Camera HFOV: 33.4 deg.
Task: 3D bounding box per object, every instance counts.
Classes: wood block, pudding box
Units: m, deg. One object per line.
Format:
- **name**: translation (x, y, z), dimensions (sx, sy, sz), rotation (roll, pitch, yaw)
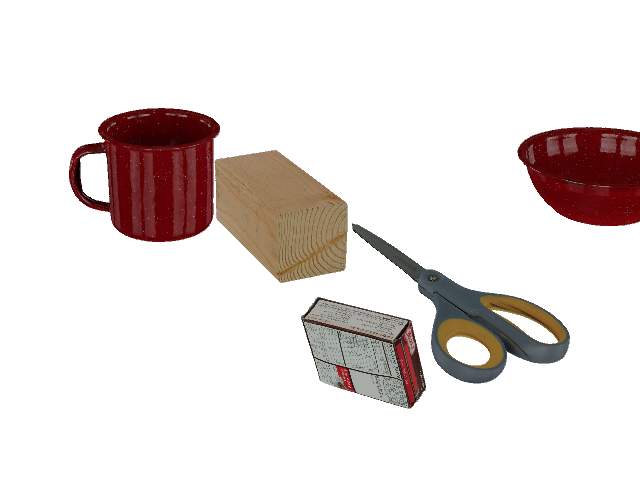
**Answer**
- **wood block**: translation (-0.053, -0.035, 1.324), dimensions (0.090, 0.090, 0.206), rotation (-11, 26, -24)
- **pudding box**: translation (0.043, 0.110, 1.050), dimensions (0.114, 0.090, 0.039), rotation (11, 41, 33)

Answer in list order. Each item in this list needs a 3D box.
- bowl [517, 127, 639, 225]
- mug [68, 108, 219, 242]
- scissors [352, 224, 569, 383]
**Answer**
- **bowl**: translation (0.265, -0.056, 1.001), dimensions (0.162, 0.055, 0.162), rotation (-1, 25, 0)
- **mug**: translation (-0.137, -0.050, 0.834), dimensions (0.117, 0.081, 0.093), rotation (-4, 26, -12)
- **scissors**: translation (0.071, 0.041, 0.724), dimensions (0.202, 0.016, 0.096), rotation (24, 40, 35)
